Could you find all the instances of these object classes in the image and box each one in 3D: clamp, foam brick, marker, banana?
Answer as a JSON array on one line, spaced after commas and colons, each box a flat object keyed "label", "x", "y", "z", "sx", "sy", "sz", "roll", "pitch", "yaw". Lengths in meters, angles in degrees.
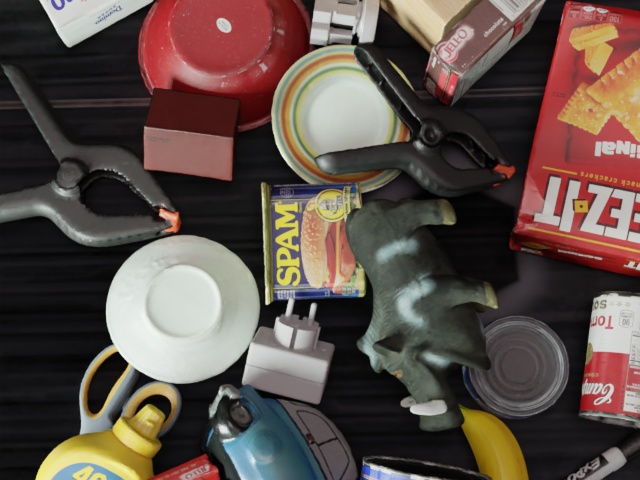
[{"label": "clamp", "x": 0.080, "y": -0.078, "z": 0.905, "sx": 0.171, "sy": 0.039, "sz": 0.120, "roll": 30, "pitch": 78, "yaw": -5}, {"label": "clamp", "x": -0.224, "y": -0.043, "z": 0.924, "sx": 0.210, "sy": 0.036, "sz": 0.164, "roll": 28, "pitch": 76, "yaw": 4}, {"label": "foam brick", "x": -0.109, "y": -0.091, "z": 0.913, "sx": 0.078, "sy": 0.053, "sz": 0.051, "roll": 8, "pitch": 49, "yaw": -2}, {"label": "marker", "x": 0.220, "y": 0.194, "z": 0.876, "sx": 0.121, "sy": 0.020, "sz": 0.020, "roll": -32, "pitch": 80, "yaw": -5}, {"label": "banana", "x": 0.138, "y": 0.225, "z": 0.863, "sx": 0.070, "sy": 0.037, "sz": 0.198, "roll": -12, "pitch": 73, "yaw": 38}]

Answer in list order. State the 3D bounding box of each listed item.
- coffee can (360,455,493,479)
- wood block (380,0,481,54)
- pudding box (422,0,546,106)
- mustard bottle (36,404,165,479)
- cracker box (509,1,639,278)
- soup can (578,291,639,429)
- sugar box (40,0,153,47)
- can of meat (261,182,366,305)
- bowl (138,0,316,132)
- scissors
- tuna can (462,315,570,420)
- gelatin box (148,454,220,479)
[{"label": "coffee can", "x": 0.073, "y": 0.245, "z": 0.820, "sx": 0.103, "sy": 0.103, "sz": 0.140, "roll": 8, "pitch": 85, "yaw": 3}, {"label": "wood block", "x": 0.064, "y": -0.271, "z": 0.936, "sx": 0.091, "sy": 0.090, "sz": 0.206, "roll": -43, "pitch": 81, "yaw": -7}, {"label": "pudding box", "x": 0.140, "y": -0.173, "z": 0.914, "sx": 0.113, "sy": 0.090, "sz": 0.039, "roll": -43, "pitch": 83, "yaw": -7}, {"label": "mustard bottle", "x": -0.187, "y": 0.213, "z": 0.850, "sx": 0.096, "sy": 0.058, "sz": 0.191, "roll": 37, "pitch": 87, "yaw": -16}, {"label": "cracker box", "x": 0.263, "y": -0.082, "z": 0.894, "sx": 0.164, "sy": 0.072, "sz": 0.213, "roll": 13, "pitch": 79, "yaw": 12}, {"label": "soup can", "x": 0.251, "y": 0.098, "z": 0.869, "sx": 0.068, "sy": 0.068, "sz": 0.102, "roll": 9, "pitch": 79, "yaw": 3}, {"label": "sugar box", "x": -0.234, "y": -0.273, "z": 0.967, "sx": 0.093, "sy": 0.048, "sz": 0.176, "roll": -31, "pitch": 78, "yaw": -5}, {"label": "can of meat", "x": -0.006, "y": 0.001, "z": 0.895, "sx": 0.084, "sy": 0.057, "sz": 0.102, "roll": -2, "pitch": 91, "yaw": -3}, {"label": "bowl", "x": -0.084, "y": -0.178, "z": 0.939, "sx": 0.162, "sy": 0.055, "sz": 0.162, "roll": 0, "pitch": 79, "yaw": 1}, {"label": "scissors", "x": -0.182, "y": 0.187, "z": 0.890, "sx": 0.096, "sy": 0.016, "sz": 0.201, "roll": 18, "pitch": 80, "yaw": 5}, {"label": "tuna can", "x": 0.163, "y": 0.106, "z": 0.887, "sx": 0.086, "sy": 0.034, "sz": 0.086, "roll": 0, "pitch": 79, "yaw": 2}, {"label": "gelatin box", "x": -0.109, "y": 0.223, "z": 0.841, "sx": 0.073, "sy": 0.030, "sz": 0.089, "roll": -19, "pitch": 116, "yaw": -22}]
